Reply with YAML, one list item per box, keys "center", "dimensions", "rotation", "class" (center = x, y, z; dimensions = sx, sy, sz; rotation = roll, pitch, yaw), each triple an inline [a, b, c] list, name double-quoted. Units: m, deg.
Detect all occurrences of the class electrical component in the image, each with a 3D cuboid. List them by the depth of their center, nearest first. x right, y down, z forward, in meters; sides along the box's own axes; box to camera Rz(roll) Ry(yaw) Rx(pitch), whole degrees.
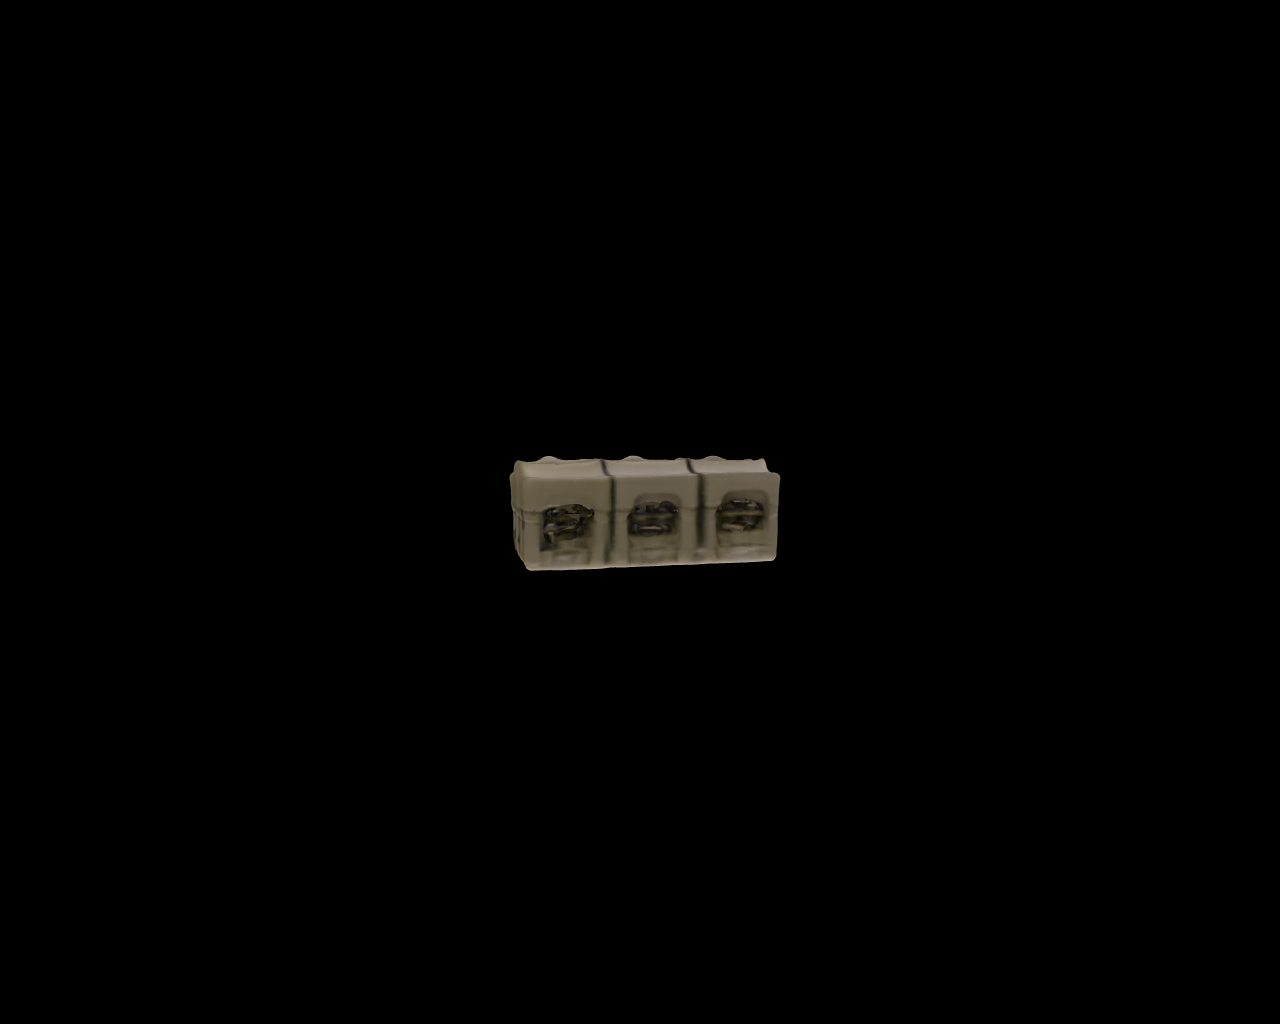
- center: [0.001, -0.003, 0.650]
  dimensions: [0.150, 0.061, 0.089]
  rotation: [-1, 4, -11]
  class: "electrical component"
